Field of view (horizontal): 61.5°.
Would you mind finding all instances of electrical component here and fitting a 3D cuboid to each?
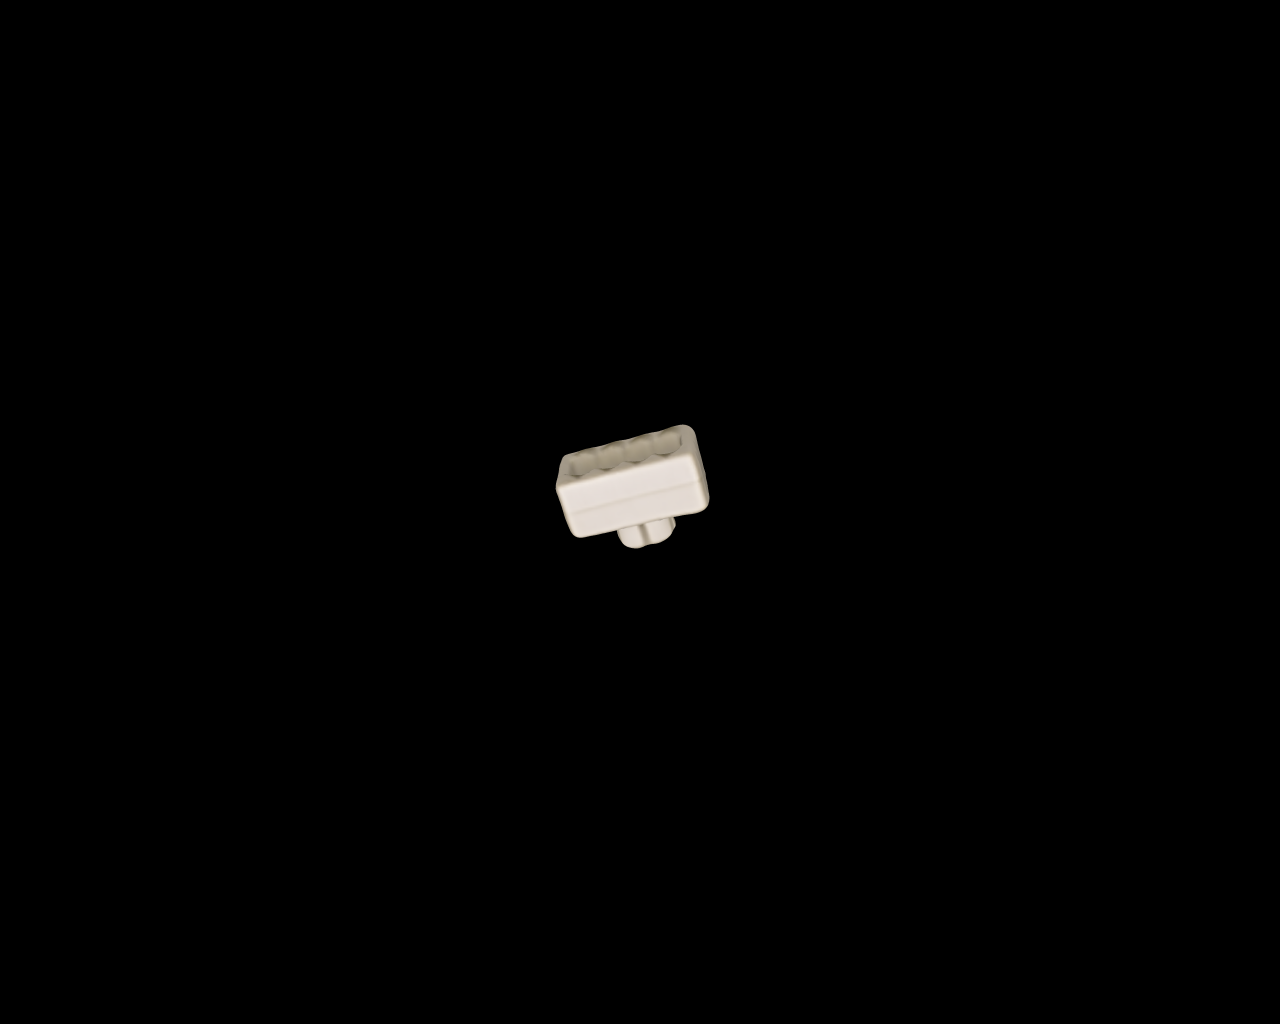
[{"bbox_3d":[0.001,-0.003,0.650,0.083,0.075,0.047,-14,26,7],"label":"electrical component"}]
